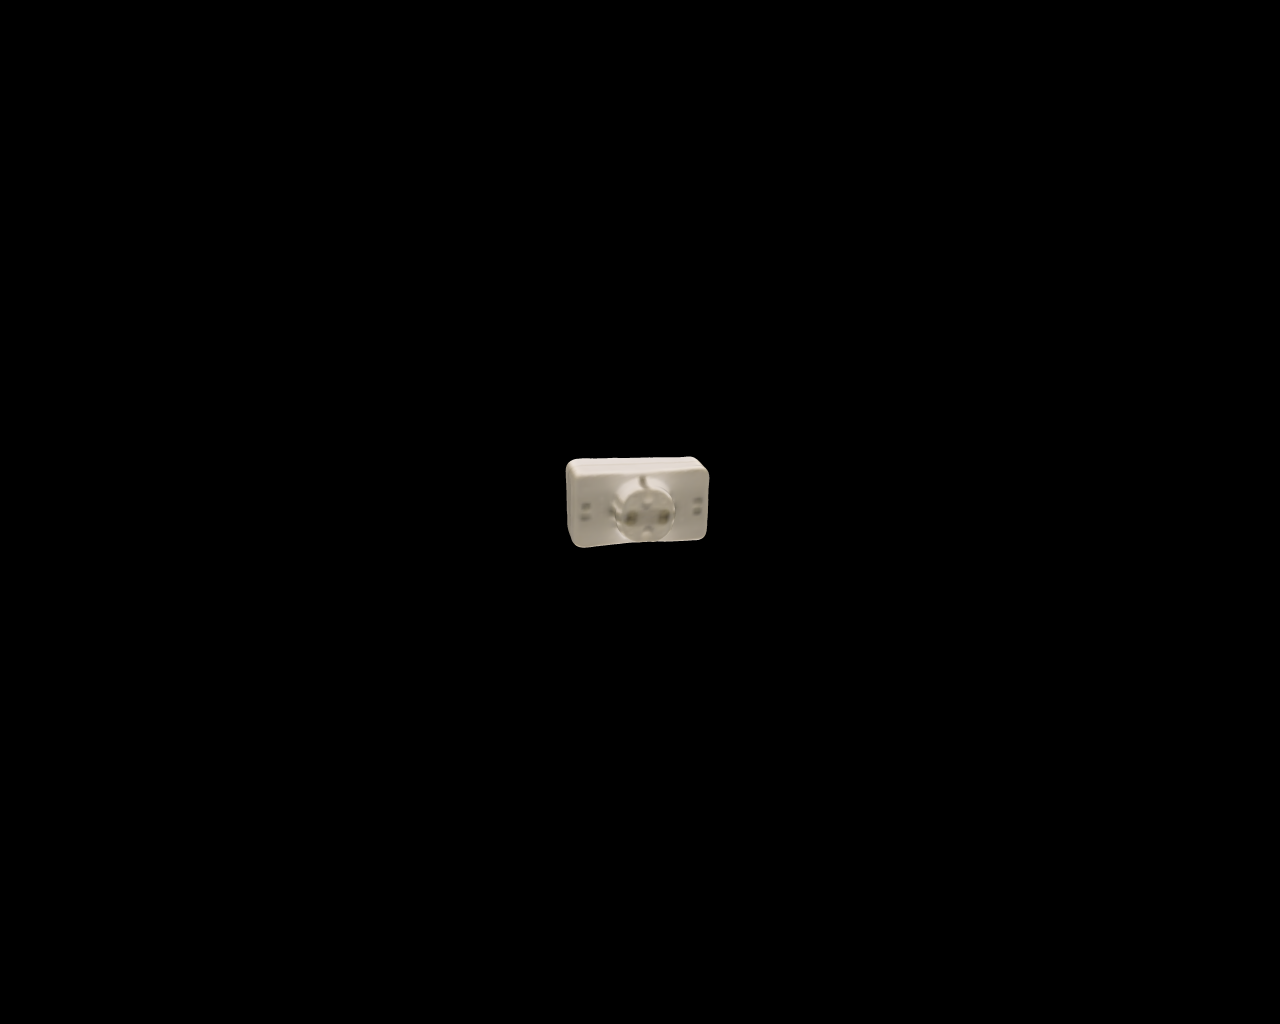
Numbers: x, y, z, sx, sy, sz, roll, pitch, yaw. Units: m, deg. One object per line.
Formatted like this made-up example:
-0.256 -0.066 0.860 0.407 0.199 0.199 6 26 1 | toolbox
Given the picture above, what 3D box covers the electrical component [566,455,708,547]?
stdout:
0.001 -0.003 0.650 0.083 0.047 0.076 -3 16 -9 | electrical component
